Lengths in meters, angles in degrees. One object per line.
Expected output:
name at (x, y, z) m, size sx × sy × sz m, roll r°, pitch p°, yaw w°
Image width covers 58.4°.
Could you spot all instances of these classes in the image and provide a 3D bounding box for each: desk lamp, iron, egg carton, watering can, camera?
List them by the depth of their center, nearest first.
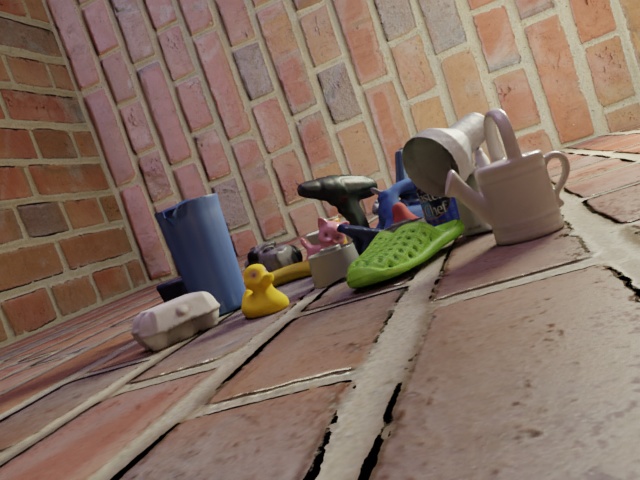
watering can at (0.272, -0.096, 0.839) m, size 0.173 × 0.194 × 0.100 m, roll -20°, pitch 4°, yaw -17°
egg carton at (-0.257, 0.143, 1.025) m, size 0.151 × 0.069 × 0.107 m, roll -22°, pitch 4°, yaw -34°
desk lamp at (0.267, -0.117, 1.040) m, size 0.204 × 0.213 × 0.117 m, roll -22°, pitch 4°, yaw -33°
iron at (0.247, -0.094, 1.377) m, size 0.258 × 0.141 × 0.118 m, roll -20°, pitch 4°, yaw -11°
camera at (-0.101, 0.047, 1.421) m, size 0.142 × 0.101 × 0.137 m, roll -16°, pitch 5°, yaw 45°

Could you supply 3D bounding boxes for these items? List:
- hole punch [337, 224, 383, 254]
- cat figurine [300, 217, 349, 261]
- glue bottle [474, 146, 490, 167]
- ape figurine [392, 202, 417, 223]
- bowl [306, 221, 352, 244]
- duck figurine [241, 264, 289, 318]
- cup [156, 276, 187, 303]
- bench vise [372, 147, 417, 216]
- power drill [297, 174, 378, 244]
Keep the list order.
hole punch at (0.094, -0.004, 1.226) m, size 0.101 × 0.091 × 0.108 m, roll -20°, pitch 4°, yaw -7°
cat figurine at (0.012, 0.005, 1.319) m, size 0.127 × 0.118 × 0.067 m, roll -17°, pitch 4°, yaw 27°
glue bottle at (0.422, -0.178, 1.467) m, size 0.037 × 0.173 × 0.078 m, roll -18°, pitch 4°, yaw 14°
ape figurine at (0.187, -0.039, 1.264) m, size 0.077 × 0.092 × 0.076 m, roll -19°, pitch 4°, yaw 9°
bowl at (0.048, -0.005, 1.635) m, size 0.167 × 0.075 × 0.167 m, roll -19°, pitch 4°, yaw 2°
duck figurine at (-0.106, 0.084, 0.988) m, size 0.078 × 0.086 × 0.104 m, roll -22°, pitch 5°, yaw -36°
cup at (-0.291, 0.126, 1.272) m, size 0.118 × 0.095 × 0.091 m, roll -19°, pitch 4°, yaw -2°
bench vise at (0.226, -0.135, 1.483) m, size 0.208 × 0.220 × 0.121 m, roll -23°, pitch 5°, yaw -42°
power drill at (0.065, -0.070, 1.448) m, size 0.230 × 0.208 × 0.075 m, roll -22°, pitch 5°, yaw -36°
